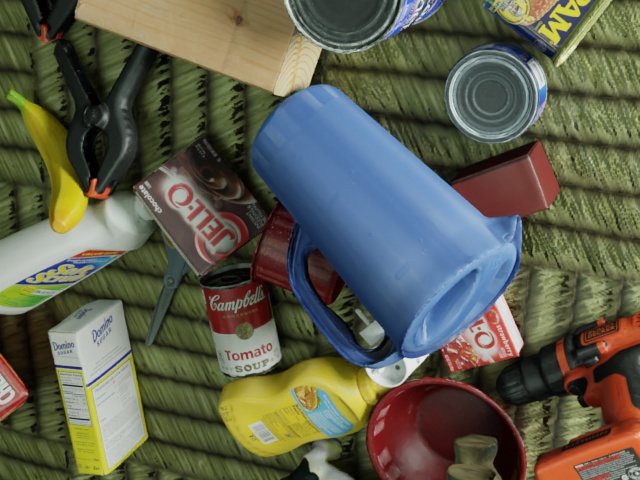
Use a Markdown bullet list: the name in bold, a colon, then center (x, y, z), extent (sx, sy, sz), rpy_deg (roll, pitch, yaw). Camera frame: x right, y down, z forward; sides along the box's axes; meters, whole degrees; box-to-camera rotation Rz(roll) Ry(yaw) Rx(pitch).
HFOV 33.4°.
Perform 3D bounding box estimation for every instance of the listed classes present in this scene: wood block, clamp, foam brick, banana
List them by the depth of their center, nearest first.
- **foam brick**: center (0.165, -0.047, 0.945), extent (0.078, 0.052, 0.051), rpy_deg (-20, 101, 30)
- **wood block**: center (-0.105, -0.207, 0.972), extent (0.206, 0.090, 0.091), rpy_deg (23, 102, 15)
- **clamp**: center (-0.252, -0.297, 1.043), extent (0.165, 0.036, 0.210), rpy_deg (11, 115, 20)
- **clamp**: center (-0.209, -0.129, 1.066), extent (0.120, 0.039, 0.171), rpy_deg (-9, 85, 29)
- **banana**: center (-0.272, -0.074, 1.097), extent (0.037, 0.069, 0.198), rpy_deg (-51, 52, 28)

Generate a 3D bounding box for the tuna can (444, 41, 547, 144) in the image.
- **tuna can**: center (0.152, -0.128, 0.930), extent (0.086, 0.033, 0.086), rpy_deg (9, 113, 21)

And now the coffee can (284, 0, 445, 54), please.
- **coffee can**: center (0.043, -0.217, 0.882), extent (0.103, 0.140, 0.103), rpy_deg (9, 113, 21)

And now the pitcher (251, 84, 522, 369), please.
- **pitcher**: center (0.041, -0.016, 0.932), extent (0.243, 0.149, 0.145), rpy_deg (47, 144, 26)

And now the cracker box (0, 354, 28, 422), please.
- **cracker box**: center (-0.408, 0.139, 1.206), extent (0.164, 0.072, 0.214), rpy_deg (52, 157, -2)

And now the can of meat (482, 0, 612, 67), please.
- **can of meat**: center (0.193, -0.207, 0.868), extent (0.084, 0.057, 0.102), rpy_deg (40, 120, 8)

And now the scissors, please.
- **scissors**: center (-0.139, 0.041, 1.138), extent (0.096, 0.016, 0.202), rpy_deg (17, 116, 18)

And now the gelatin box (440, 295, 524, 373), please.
- **gelatin box**: center (0.143, 0.076, 1.016), extent (0.073, 0.030, 0.089), rpy_deg (-19, 101, 29)

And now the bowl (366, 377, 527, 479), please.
- **bowl**: center (0.130, 0.198, 1.055), extent (0.162, 0.055, 0.162), rpy_deg (9, 113, 21)

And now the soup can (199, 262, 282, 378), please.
- **soup can**: center (-0.081, 0.082, 1.097), extent (0.069, 0.068, 0.102), rpy_deg (-3, 109, 25)

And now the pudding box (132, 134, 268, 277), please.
- **pudding box**: center (-0.117, -0.033, 1.058), extent (0.090, 0.039, 0.113), rpy_deg (-38, 91, -14)

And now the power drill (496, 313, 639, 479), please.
- **power drill**: center (0.228, 0.142, 0.915), extent (0.185, 0.187, 0.057), rpy_deg (-28, 112, 28)

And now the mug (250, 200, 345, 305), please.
- **mug**: center (-0.007, 0.001, 1.030), extent (0.081, 0.093, 0.117), rpy_deg (22, 81, 10)

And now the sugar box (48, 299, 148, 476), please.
- **sugar box**: center (-0.246, 0.163, 1.190), extent (0.048, 0.093, 0.176), rpy_deg (-1, 109, 24)

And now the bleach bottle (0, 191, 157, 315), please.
- **bleach bottle**: center (-0.269, 0.006, 1.135), extent (0.251, 0.102, 0.068), rpy_deg (-26, 67, 29)

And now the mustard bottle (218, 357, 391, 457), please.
- **mustard bottle**: center (-0.004, 0.166, 1.098), extent (0.192, 0.058, 0.096), rpy_deg (-20, 121, 29)
